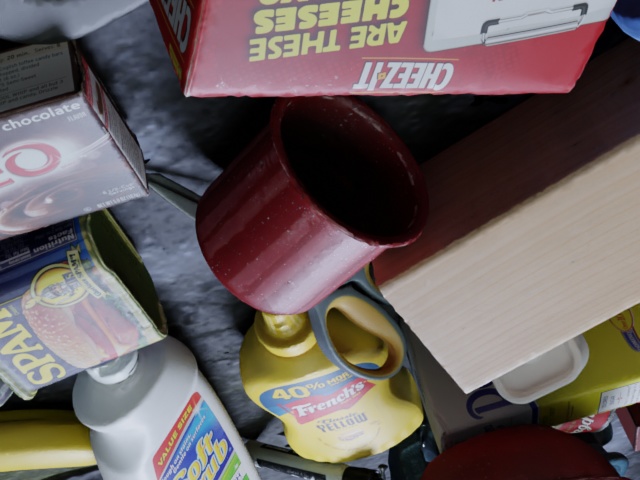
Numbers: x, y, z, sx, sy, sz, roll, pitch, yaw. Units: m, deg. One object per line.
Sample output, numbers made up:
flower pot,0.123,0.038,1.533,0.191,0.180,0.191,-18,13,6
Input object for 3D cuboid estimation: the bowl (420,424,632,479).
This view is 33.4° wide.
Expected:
bowl,0.118,0.163,0.685,0.162,0.055,0.162,-11,148,-7

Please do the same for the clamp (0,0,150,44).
clamp,-0.139,-0.101,0.390,0.209,0.036,0.165,-3,144,-23

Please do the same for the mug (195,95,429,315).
mug,-0.001,-0.020,0.530,0.082,0.093,0.117,-42,174,38

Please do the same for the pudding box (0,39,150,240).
pudding box,-0.142,-0.038,0.466,0.113,0.039,0.090,-18,154,1

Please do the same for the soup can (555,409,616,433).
soup can,0.155,0.110,0.780,0.102,0.068,0.069,0,142,-21

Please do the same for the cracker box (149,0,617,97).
cracker box,0.041,-0.151,0.344,0.164,0.072,0.214,-4,136,-23

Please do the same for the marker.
marker,-0.006,0.165,0.771,0.121,0.020,0.020,5,161,37

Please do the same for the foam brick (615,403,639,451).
foam brick,0.285,0.130,0.877,0.078,0.051,0.053,-19,144,2

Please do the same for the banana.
banana,-0.209,0.137,0.691,0.197,0.037,0.070,1,141,-24

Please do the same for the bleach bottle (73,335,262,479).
bleach bottle,-0.104,0.136,0.688,0.102,0.068,0.251,-48,149,-21

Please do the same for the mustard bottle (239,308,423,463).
mustard bottle,0.001,0.083,0.686,0.096,0.058,0.191,-16,145,9

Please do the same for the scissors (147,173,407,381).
scissors,-0.004,0.001,0.596,0.096,0.016,0.201,-51,121,-17

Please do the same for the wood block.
wood block,0.134,-0.022,0.544,0.206,0.090,0.090,-32,119,17

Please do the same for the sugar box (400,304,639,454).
sugar box,0.150,0.073,0.704,0.176,0.093,0.048,-15,144,-4

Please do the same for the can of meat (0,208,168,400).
can of meat,-0.136,0.028,0.551,0.084,0.057,0.102,-22,141,3

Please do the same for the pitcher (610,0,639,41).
pitcher,0.238,-0.147,0.420,0.242,0.149,0.145,-4,156,-10
